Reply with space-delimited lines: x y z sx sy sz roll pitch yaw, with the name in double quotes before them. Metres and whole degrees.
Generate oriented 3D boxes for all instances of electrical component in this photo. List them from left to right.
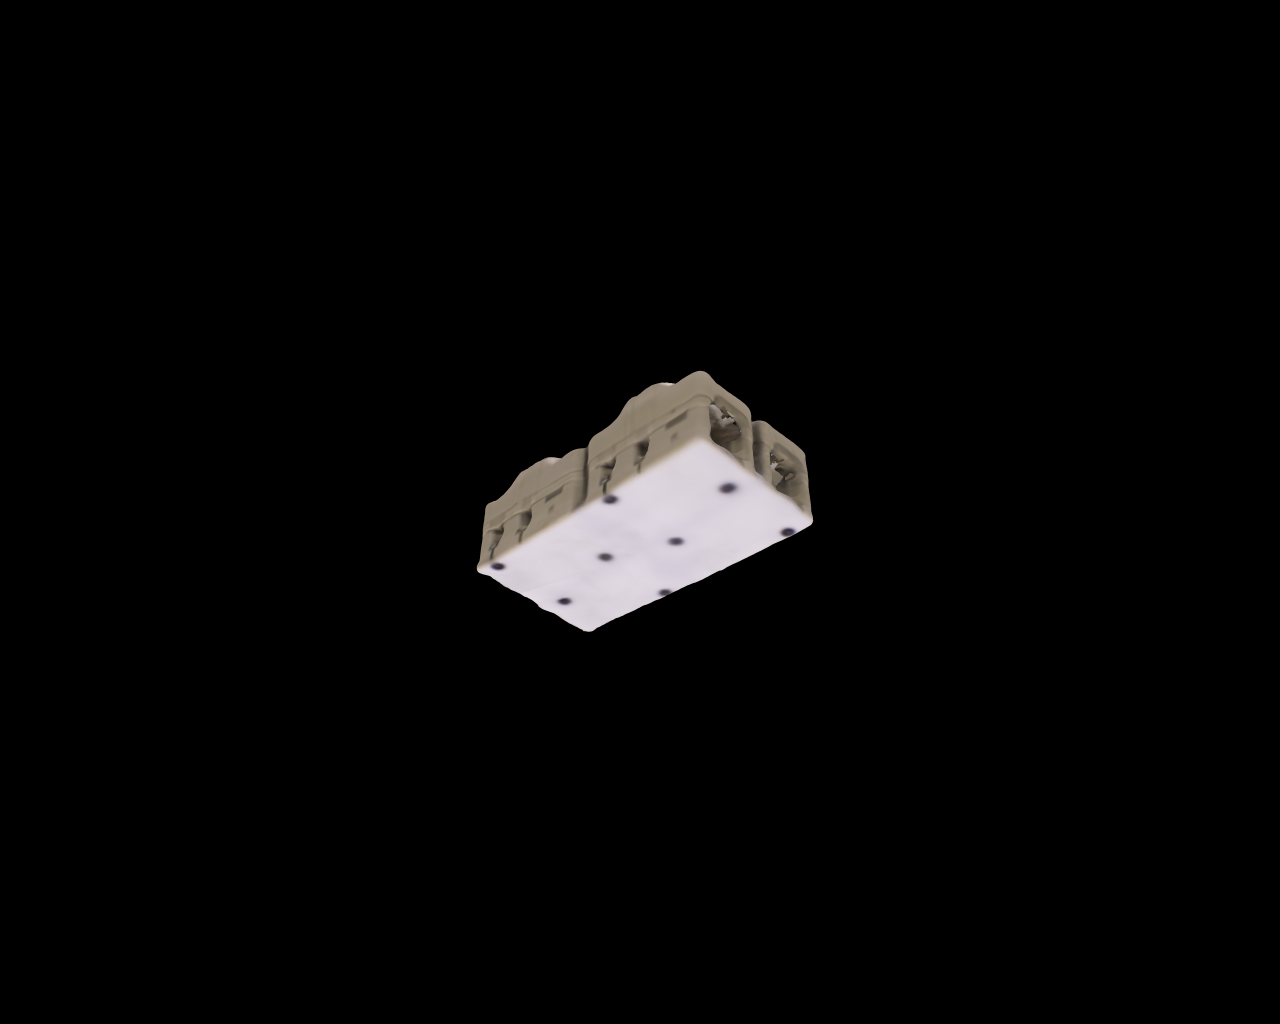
"electrical component" 0.001 -0.003 0.650 0.186 0.060 0.105 -29 -46 33
